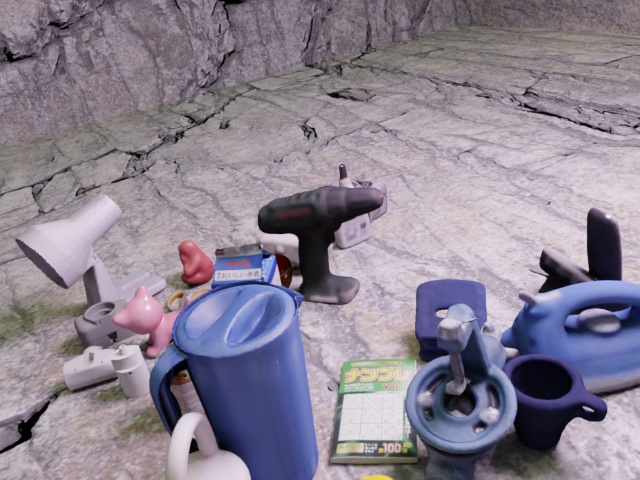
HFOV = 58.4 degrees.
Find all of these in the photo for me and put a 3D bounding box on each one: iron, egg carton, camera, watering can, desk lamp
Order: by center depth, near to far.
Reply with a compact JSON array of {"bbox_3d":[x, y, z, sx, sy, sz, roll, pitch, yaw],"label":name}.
[{"bbox_3d":[-0.122,0.259,0.565,0.173,0.194,0.100,-14,28,-9],"label":"watering can"},{"bbox_3d":[0.372,0.107,0.751,0.258,0.142,0.118,-10,28,-1],"label":"iron"},{"bbox_3d":[-0.418,0.036,1.053,0.117,0.214,0.204,15,37,39],"label":"desk lamp"},{"bbox_3d":[-0.052,0.012,1.139,0.149,0.069,0.107,7,32,28],"label":"egg carton"},{"bbox_3d":[0.056,-0.093,1.268,0.143,0.101,0.136,-31,35,-35],"label":"camera"}]

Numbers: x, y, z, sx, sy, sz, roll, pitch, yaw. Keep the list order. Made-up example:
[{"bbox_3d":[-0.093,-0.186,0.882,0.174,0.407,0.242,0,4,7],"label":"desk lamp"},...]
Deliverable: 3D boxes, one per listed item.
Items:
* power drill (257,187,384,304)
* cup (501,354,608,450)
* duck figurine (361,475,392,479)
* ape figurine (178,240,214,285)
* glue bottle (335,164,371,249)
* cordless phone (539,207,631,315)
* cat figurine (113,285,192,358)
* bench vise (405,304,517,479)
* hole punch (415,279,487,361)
[{"bbox_3d":[0.009,0.004,0.986,0.229,0.209,0.076,3,30,22],"label":"power drill"},{"bbox_3d":[0.268,0.199,0.663,0.117,0.095,0.092,15,36,38],"label":"cup"},{"bbox_3d":[0.059,0.277,0.590,0.104,0.086,0.078,12,35,35],"label":"duck figurine"},{"bbox_3d":[-0.251,0.041,1.123,0.076,0.092,0.078,-5,28,9],"label":"ape figurine"},{"bbox_3d":[0.057,-0.071,1.149,0.078,0.173,0.037,-22,30,-22],"label":"glue bottle"},{"bbox_3d":[0.396,0.022,0.856,0.094,0.185,0.147,-17,29,-13],"label":"cordless phone"},{"bbox_3d":[-0.264,0.127,0.938,0.128,0.118,0.067,-13,28,-6],"label":"cat figurine"},{"bbox_3d":[0.159,0.146,0.660,0.121,0.220,0.207,-2,29,14],"label":"bench vise"},{"bbox_3d":[0.195,0.118,0.841,0.108,0.091,0.101,-2,29,13],"label":"hole punch"}]
